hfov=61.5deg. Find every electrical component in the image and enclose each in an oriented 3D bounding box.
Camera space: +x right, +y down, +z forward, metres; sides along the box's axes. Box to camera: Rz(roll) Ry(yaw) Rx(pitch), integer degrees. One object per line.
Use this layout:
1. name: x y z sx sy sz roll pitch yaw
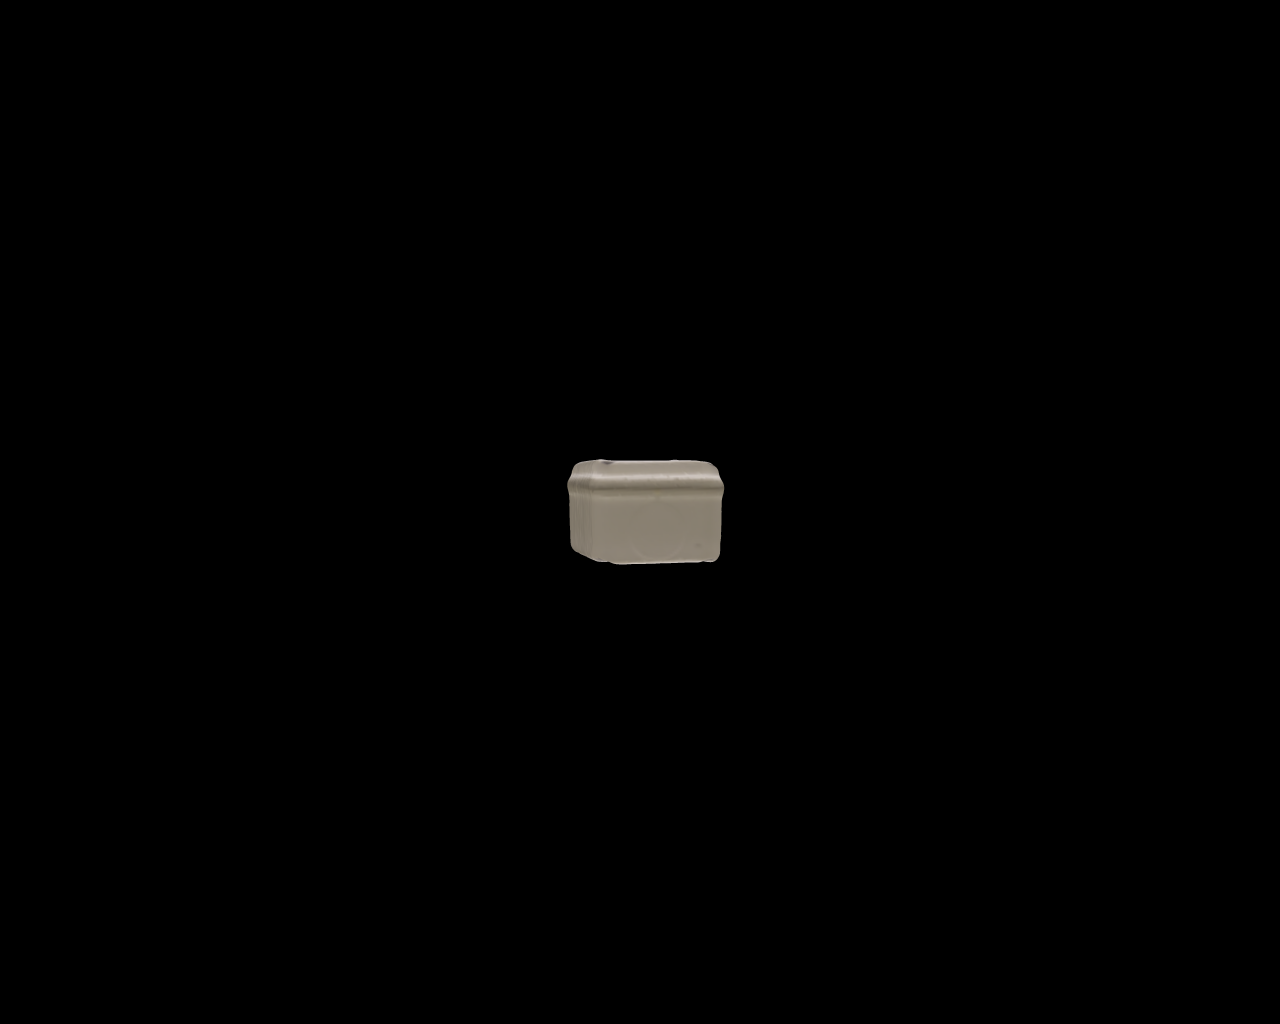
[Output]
1. electrical component: 0.001 -0.003 0.650 0.078 0.057 0.113 -1 3 -11
